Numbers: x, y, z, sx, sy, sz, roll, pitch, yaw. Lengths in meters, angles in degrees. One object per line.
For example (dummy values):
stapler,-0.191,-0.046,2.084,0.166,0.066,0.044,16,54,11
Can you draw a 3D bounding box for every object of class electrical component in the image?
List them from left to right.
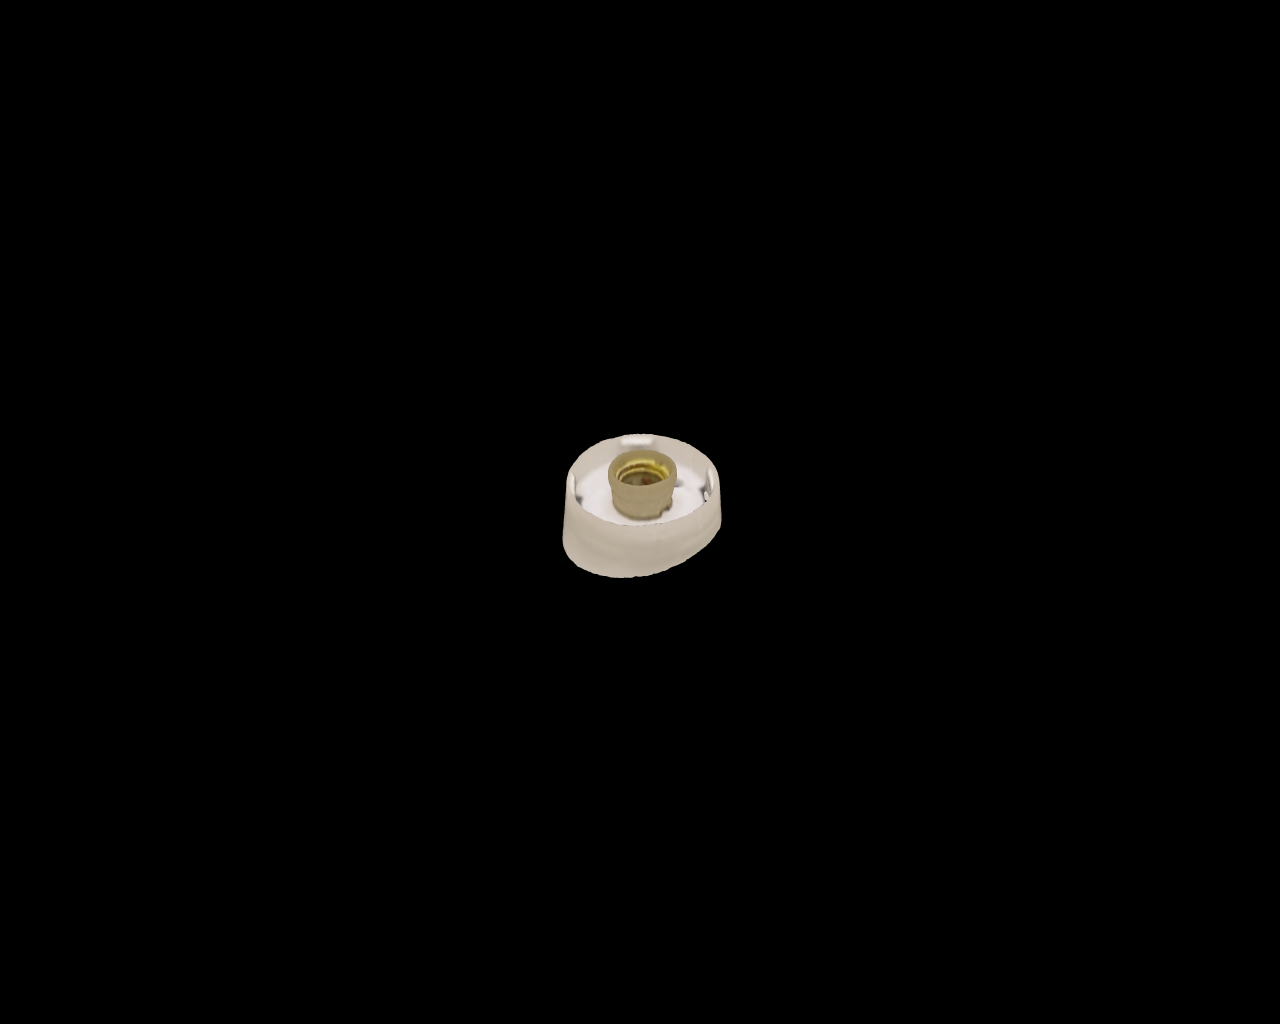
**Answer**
electrical component,0.001,-0.003,0.650,0.099,0.064,0.099,0,40,0
